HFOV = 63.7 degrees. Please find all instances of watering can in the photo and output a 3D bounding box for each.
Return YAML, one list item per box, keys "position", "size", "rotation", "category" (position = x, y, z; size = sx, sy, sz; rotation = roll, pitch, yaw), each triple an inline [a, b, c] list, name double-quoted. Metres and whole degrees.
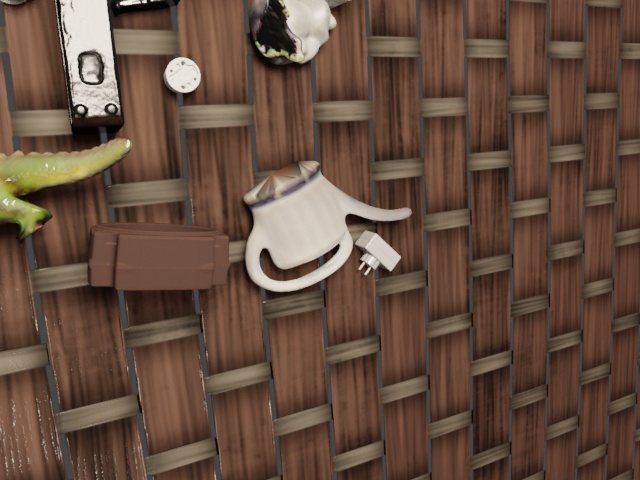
- position: [0.003, -0.049, 0.970]
  size: [0.350, 0.104, 0.221]
  rotation: [-30, 108, -18]
  category: "watering can"

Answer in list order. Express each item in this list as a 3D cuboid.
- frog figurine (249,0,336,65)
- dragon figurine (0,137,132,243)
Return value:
- position: [-0.048, -0.388, 0.920]
  size: [0.136, 0.121, 0.163]
  rotation: [51, 40, -14]
  category: "frog figurine"
- position: [-0.490, -0.094, 0.708]
  size: [0.410, 0.123, 0.240]
  rotation: [-38, 107, 1]
  category: "dragon figurine"
